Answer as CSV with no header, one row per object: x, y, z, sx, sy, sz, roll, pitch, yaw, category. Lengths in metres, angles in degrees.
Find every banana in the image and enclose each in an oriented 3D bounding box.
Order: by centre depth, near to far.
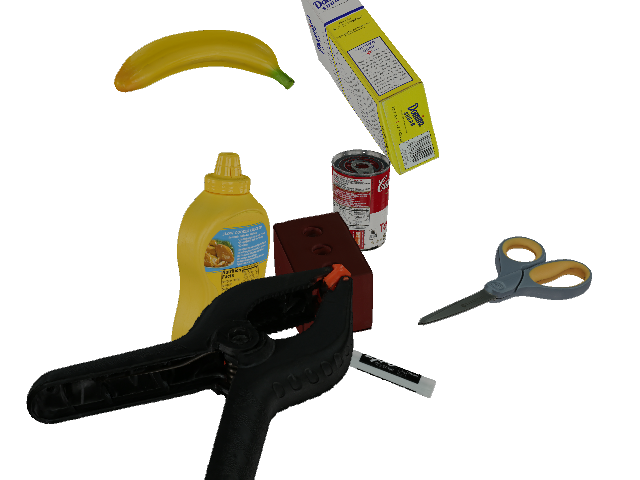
-0.121,-0.184,1.082,0.197,0.070,0.037,-7,-39,-29,banana

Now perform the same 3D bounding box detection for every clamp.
-0.034,0.066,0.496,0.171,0.039,0.120,-29,51,-33,clamp

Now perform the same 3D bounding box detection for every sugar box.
0.040,-0.147,0.920,0.048,0.176,0.093,-24,-39,-3,sugar box

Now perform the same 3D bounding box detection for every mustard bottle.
-0.087,0.016,0.963,0.058,0.192,0.096,17,19,40,mustard bottle

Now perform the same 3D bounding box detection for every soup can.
0.046,-0.046,1.252,0.068,0.102,0.068,1,29,-1,soup can

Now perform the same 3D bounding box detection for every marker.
0.058,0.129,1.082,0.121,0.020,0.020,21,4,12,marker

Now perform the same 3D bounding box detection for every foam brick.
0.001,0.025,0.765,0.053,0.051,0.078,-11,39,-15,foam brick

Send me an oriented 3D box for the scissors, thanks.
0.148,0.033,0.937,0.201,0.016,0.096,-6,35,-27,scissors
